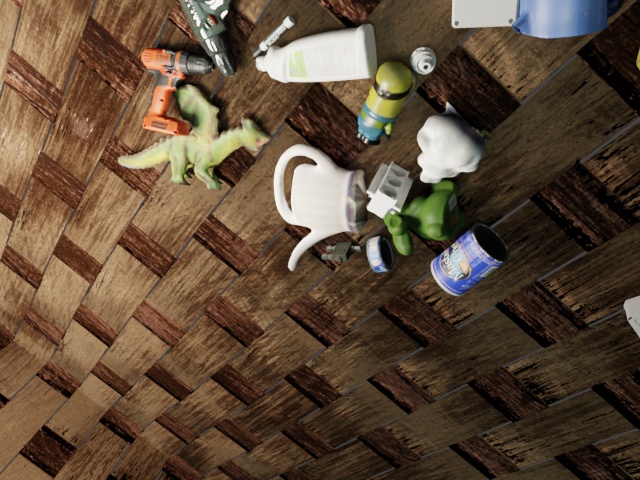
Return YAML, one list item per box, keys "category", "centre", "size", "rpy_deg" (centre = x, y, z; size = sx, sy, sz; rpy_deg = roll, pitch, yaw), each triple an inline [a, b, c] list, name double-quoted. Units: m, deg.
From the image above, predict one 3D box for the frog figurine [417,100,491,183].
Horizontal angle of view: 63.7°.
- category: "frog figurine"
  centre: [0.247, -0.174, 1.023]
  size: [0.136, 0.125, 0.157]
  rpy_deg: [26, 119, -21]

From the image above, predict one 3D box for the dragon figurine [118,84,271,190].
- category: "dragon figurine"
  centre: [-0.317, -0.253, 1.242]
  size: [0.411, 0.124, 0.239]
  rpy_deg: [13, 109, 12]

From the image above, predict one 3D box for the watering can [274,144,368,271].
- category: "watering can"
  centre: [0.004, -0.061, 1.208]
  size: [0.224, 0.106, 0.340]
  rpy_deg: [8, 124, 18]
